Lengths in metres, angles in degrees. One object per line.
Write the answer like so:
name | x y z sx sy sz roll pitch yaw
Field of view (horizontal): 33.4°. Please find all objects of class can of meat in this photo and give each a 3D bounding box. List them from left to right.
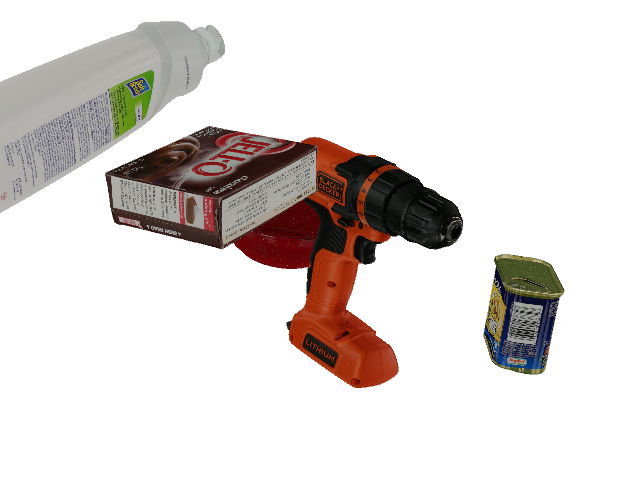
can of meat | 0.192 0.070 1.023 0.057 0.084 0.102 7 18 0

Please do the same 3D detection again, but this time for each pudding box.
pudding box | -0.067 -0.037 0.688 0.090 0.039 0.113 12 29 29

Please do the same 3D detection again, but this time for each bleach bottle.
bleach bottle | -0.186 -0.106 0.855 0.250 0.068 0.103 -31 -25 -26

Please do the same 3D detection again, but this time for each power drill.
power drill | 0.037 0.023 0.880 0.057 0.188 0.185 -11 28 -36

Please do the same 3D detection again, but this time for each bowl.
bowl | -0.037 -0.016 1.115 0.162 0.055 0.162 7 27 -4
